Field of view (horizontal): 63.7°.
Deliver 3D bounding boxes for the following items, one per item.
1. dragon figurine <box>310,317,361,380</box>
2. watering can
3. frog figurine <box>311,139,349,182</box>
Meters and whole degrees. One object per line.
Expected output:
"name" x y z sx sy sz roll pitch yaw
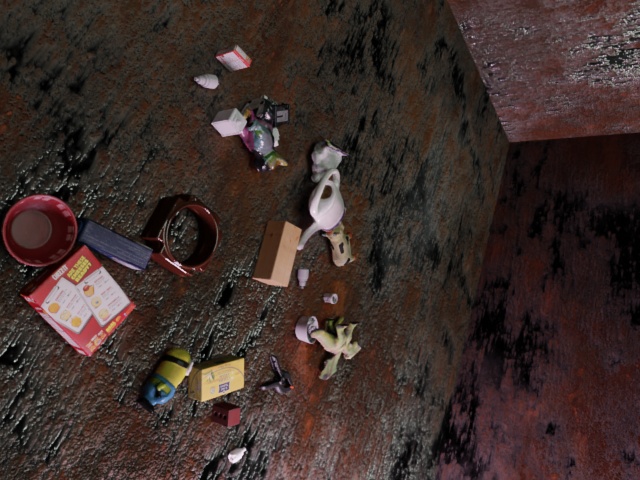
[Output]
"dragon figurine" 0.051 0.428 1.998 0.411 0.122 0.242 0 100 -57
"watering can" 0.006 -0.096 1.907 0.352 0.104 0.221 -68 156 -16
"frog figurine" 0.014 -0.298 1.972 0.158 0.124 0.137 -55 155 15
